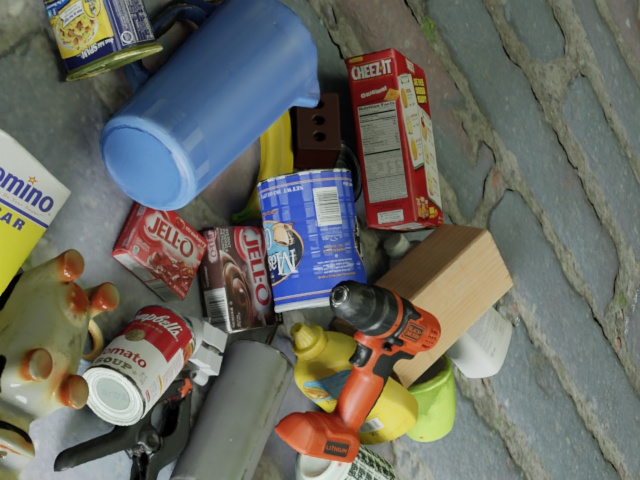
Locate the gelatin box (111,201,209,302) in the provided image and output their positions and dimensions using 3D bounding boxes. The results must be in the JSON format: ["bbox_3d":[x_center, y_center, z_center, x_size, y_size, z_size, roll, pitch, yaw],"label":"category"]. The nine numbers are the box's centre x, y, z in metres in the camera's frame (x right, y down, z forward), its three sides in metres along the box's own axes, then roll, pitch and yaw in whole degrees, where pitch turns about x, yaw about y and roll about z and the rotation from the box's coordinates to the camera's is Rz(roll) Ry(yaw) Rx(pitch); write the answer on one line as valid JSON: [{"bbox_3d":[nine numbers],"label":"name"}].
[{"bbox_3d":[-0.158,0.008,1.065,0.089,0.030,0.073,47,49,-36],"label":"gelatin box"}]

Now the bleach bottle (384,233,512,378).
[{"bbox_3d":[0.167,0.076,1.437,0.250,0.068,0.102,49,46,-30],"label":"bleach bottle"}]

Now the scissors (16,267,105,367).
[{"bbox_3d":[-0.248,0.044,0.957,0.096,0.016,0.202,-21,99,-53],"label":"scissors"}]

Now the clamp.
[{"bbox_3d":[-0.166,0.203,1.007,0.171,0.039,0.120,-45,117,-46],"label":"clamp"}]

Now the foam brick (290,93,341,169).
[{"bbox_3d":[-0.005,-0.128,1.244,0.053,0.051,0.078,1,66,-9],"label":"foam brick"}]

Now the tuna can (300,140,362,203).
[{"bbox_3d":[0.016,-0.079,1.300,0.086,0.034,0.086,14,72,-49],"label":"tuna can"}]

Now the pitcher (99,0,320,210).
[{"bbox_3d":[-0.120,-0.145,1.074,0.242,0.149,0.145,-53,136,-42],"label":"pitcher"}]

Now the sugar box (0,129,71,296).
[{"bbox_3d":[-0.289,-0.002,0.876,0.093,0.048,0.176,45,57,-29],"label":"sugar box"}]

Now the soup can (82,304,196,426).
[{"bbox_3d":[-0.168,0.115,0.989,0.068,0.069,0.102,64,33,-20],"label":"soup can"}]

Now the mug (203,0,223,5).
[{"bbox_3d":[-0.111,-0.308,1.156,0.081,0.093,0.117,-26,139,-46],"label":"mug"}]

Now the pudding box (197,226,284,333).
[{"bbox_3d":[-0.086,0.041,1.142,0.089,0.039,0.113,-3,85,-53],"label":"pudding box"}]

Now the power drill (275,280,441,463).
[{"bbox_3d":[0.033,0.136,1.101,0.184,0.057,0.188,26,98,-50],"label":"power drill"}]

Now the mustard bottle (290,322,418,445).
[{"bbox_3d":[0.026,0.157,1.212,0.191,0.096,0.058,49,35,-33],"label":"mustard bottle"}]

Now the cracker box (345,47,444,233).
[{"bbox_3d":[0.096,-0.119,1.349,0.164,0.072,0.214,4,77,-71],"label":"cracker box"}]

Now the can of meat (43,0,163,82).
[{"bbox_3d":[-0.205,-0.202,0.994,0.057,0.102,0.084,-26,100,-50],"label":"can of meat"}]

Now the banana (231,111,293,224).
[{"bbox_3d":[-0.059,-0.106,1.209,0.069,0.037,0.198,22,65,-49],"label":"banana"}]

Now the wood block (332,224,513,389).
[{"bbox_3d":[0.128,0.077,1.308,0.205,0.090,0.091,-40,116,-25],"label":"wood block"}]

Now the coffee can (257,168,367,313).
[{"bbox_3d":[-0.007,0.001,1.140,0.102,0.103,0.140,-3,83,-52],"label":"coffee can"}]
